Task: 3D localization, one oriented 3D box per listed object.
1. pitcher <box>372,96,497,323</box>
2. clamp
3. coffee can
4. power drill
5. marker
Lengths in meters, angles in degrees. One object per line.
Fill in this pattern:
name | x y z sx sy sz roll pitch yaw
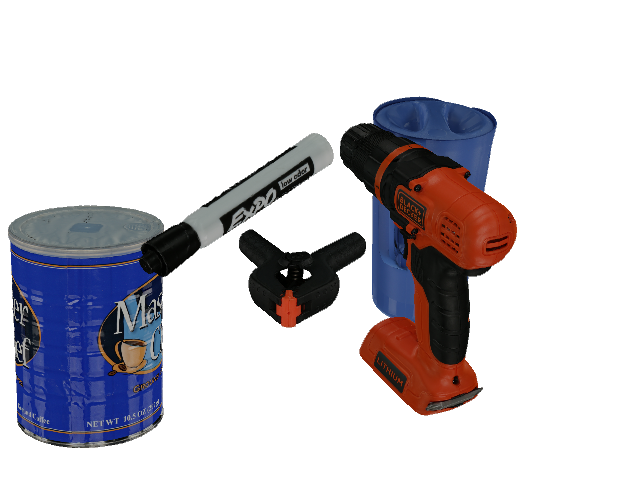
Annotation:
pitcher | 0.113 -0.027 1.193 0.149 0.243 0.145 -6 28 -15
clamp | -0.031 0.027 0.957 0.120 0.039 0.171 -1 19 13
coffee can | -0.159 0.056 0.735 0.103 0.140 0.103 2 17 -1
power drill | 0.068 0.020 0.795 0.057 0.188 0.185 -15 34 -24
marker | -0.040 -0.018 0.524 0.120 0.020 0.020 -36 22 -33
